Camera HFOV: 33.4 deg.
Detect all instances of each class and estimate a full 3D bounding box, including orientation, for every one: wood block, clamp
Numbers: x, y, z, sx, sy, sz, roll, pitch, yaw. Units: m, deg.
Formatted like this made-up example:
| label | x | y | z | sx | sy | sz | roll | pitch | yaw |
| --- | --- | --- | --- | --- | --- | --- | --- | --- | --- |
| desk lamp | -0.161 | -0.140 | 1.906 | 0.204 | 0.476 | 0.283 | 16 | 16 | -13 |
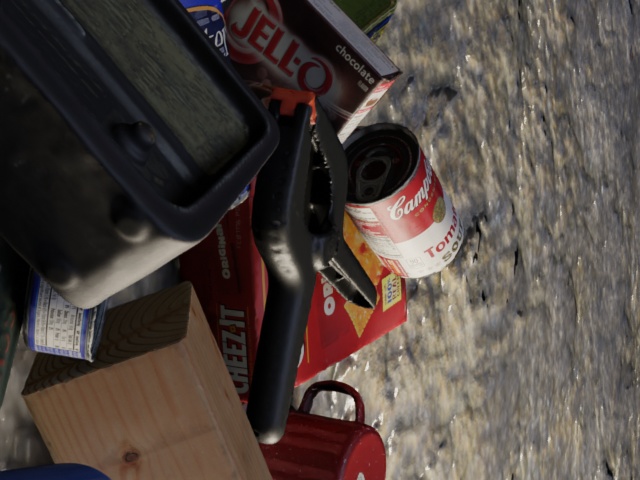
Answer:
| label | x | y | z | sx | sy | sz | roll | pitch | yaw |
| --- | --- | --- | --- | --- | --- | --- | --- | --- | --- |
| wood block | -0.077 | 0.142 | 0.600 | 0.090 | 0.091 | 0.206 | -105 | 176 | -72 |
| clamp | -0.004 | 0.001 | 0.669 | 0.164 | 0.036 | 0.210 | -43 | 138 | -54 |

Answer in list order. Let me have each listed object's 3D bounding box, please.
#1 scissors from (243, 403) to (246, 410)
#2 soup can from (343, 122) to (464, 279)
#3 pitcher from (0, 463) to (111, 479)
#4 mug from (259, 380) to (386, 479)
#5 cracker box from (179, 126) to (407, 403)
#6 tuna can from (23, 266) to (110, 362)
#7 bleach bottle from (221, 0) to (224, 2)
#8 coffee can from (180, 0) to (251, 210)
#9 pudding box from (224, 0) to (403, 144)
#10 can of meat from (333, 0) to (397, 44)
| label | x | y | z | sx | sy | sz | roll | pitch | yaw |
| --- | --- | --- | --- | --- | --- | --- | --- | --- | --- |
| scissors | -0.064 | 0.117 | 0.763 | 0.201 | 0.016 | 0.096 | -58 | 140 | -40 |
| soup can | 0.055 | -0.025 | 0.754 | 0.102 | 0.069 | 0.068 | 53 | 50 | -48 |
| pitcher | -0.186 | 0.165 | 0.407 | 0.242 | 0.149 | 0.145 | 0 | 70 | -50 |
| mug | 0.002 | 0.165 | 0.817 | 0.093 | 0.082 | 0.117 | 46 | 55 | -53 |
| cracker box | -0.012 | 0.008 | 0.782 | 0.213 | 0.072 | 0.164 | -22 | 112 | -57 |
| tuna can | -0.121 | 0.015 | 0.528 | 0.086 | 0.033 | 0.086 | -170 | -89 | -83 |
| bleach bottle | -0.109 | -0.255 | 0.589 | 0.102 | 0.068 | 0.250 | -59 | 138 | -24 |
| coffee can | -0.098 | -0.087 | 0.588 | 0.102 | 0.103 | 0.140 | -37 | 125 | -53 |
| pudding box | -0.016 | -0.113 | 0.690 | 0.090 | 0.113 | 0.039 | -49 | 173 | 33 |
| can of meat | 0.004 | -0.138 | 0.764 | 0.102 | 0.057 | 0.084 | -47 | 172 | -47 |
